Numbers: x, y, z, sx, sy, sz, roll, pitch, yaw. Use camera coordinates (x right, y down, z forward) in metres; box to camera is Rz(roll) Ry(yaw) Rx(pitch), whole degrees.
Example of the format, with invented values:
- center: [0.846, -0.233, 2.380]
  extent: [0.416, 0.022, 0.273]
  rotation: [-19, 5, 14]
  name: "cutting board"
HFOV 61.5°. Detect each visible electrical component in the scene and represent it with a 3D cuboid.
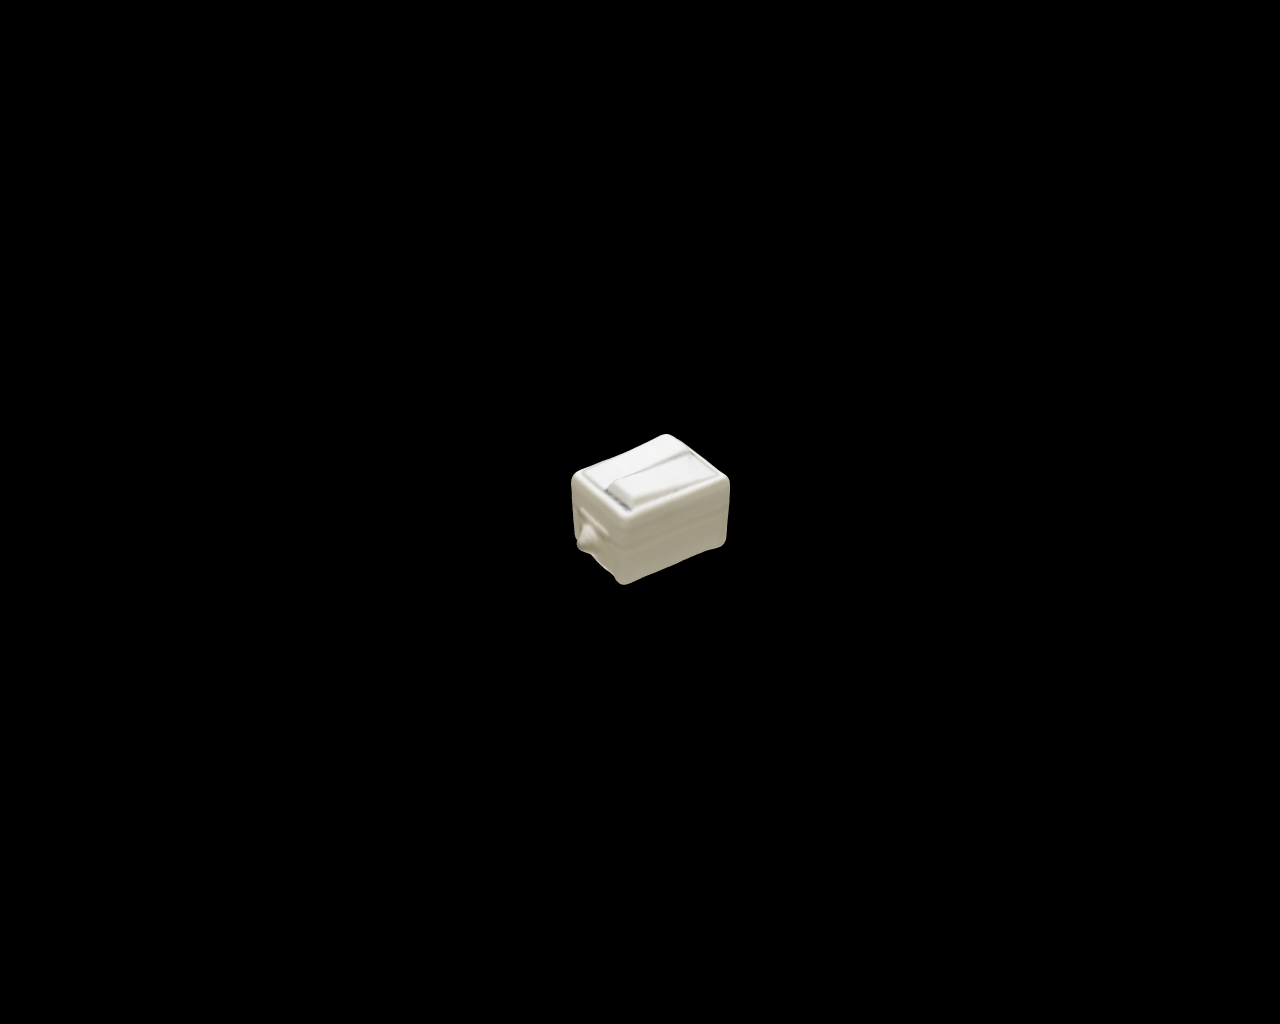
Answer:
- center: [0.001, -0.003, 0.650]
  extent: [0.096, 0.061, 0.062]
  rotation: [-21, 41, -26]
  name: "electrical component"
